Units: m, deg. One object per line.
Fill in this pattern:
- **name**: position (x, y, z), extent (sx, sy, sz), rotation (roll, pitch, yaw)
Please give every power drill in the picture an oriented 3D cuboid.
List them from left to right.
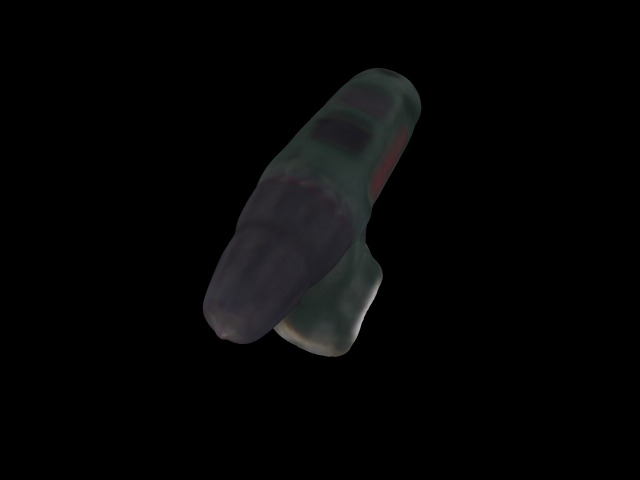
- **power drill**: position (0.004, 0.001, 0.400), extent (0.075, 0.208, 0.230), rotation (21, 62, 12)
